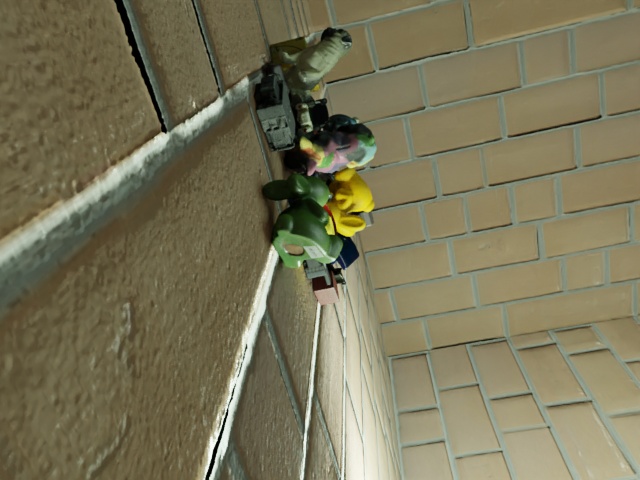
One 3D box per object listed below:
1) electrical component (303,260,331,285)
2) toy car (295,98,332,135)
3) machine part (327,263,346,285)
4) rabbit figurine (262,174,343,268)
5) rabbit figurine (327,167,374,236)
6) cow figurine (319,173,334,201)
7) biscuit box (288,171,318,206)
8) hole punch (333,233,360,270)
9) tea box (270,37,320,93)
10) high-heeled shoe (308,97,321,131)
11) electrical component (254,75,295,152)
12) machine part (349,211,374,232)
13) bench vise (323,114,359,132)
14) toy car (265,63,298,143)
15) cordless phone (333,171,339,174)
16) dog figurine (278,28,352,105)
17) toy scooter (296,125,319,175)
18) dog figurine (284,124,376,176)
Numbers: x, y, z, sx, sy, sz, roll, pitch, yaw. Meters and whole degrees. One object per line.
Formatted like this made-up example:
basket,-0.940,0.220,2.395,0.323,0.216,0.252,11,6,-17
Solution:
electrical component,-0.010,0.054,1.273,0.075,0.048,0.119,-91,167,-54
toy car,-0.017,-0.302,1.310,0.202,0.056,0.073,-48,127,-67
machine part,0.013,0.060,1.378,0.039,0.084,0.138,-45,120,-40
rabbit figurine,-0.038,-0.055,1.004,0.159,0.121,0.170,44,44,-37
rabbit figurine,0.051,-0.085,1.427,0.162,0.173,0.122,56,-27,-2
cow figurine,0.019,-0.147,1.572,0.167,0.098,0.068,47,39,-67
biscuit box,-0.037,-0.125,1.295,0.203,0.059,0.062,-69,148,-77
hole punch,0.042,0.022,1.446,0.142,0.092,0.115,-37,117,-55
tea box,-0.065,-0.460,1.443,0.169,0.098,0.068,48,31,-72
high-heeled shoe,-0.043,-0.372,1.555,0.145,0.086,0.248,-98,177,-46
electrical component,-0.093,-0.268,1.117,0.115,0.058,0.134,-96,171,-48
machine part,0.084,-0.063,1.693,0.179,0.179,0.056,-74,148,-73
bench vise,0.061,-0.294,1.626,0.241,0.129,0.223,-57,161,-46
toy car,-0.085,-0.316,1.271,0.089,0.053,0.201,-93,168,-64
cordless phone,0.037,-0.144,1.758,0.184,0.146,0.089,-39,-130,53
dog figurine,-0.011,-0.426,1.335,0.121,0.190,0.172,56,-27,1
toy scooter,-0.031,-0.239,1.452,0.135,0.075,0.183,-78,158,-67
dog figurine,0.022,-0.210,1.275,0.219,0.192,0.108,-34,115,-65
